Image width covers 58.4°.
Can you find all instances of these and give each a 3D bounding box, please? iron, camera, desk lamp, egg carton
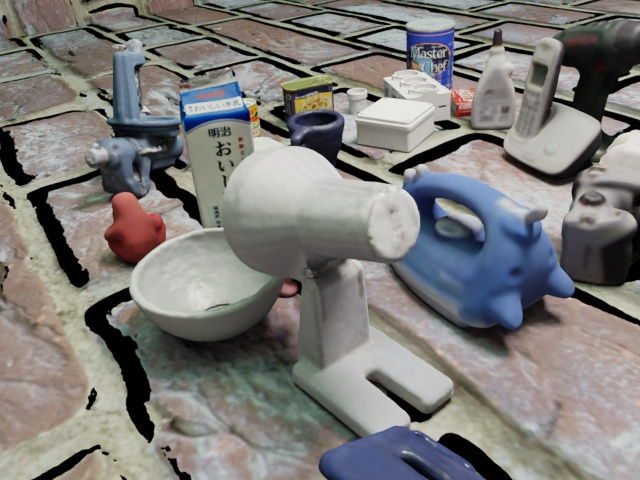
[{"bbox_3d":[0.147,-0.015,0.631,0.119,0.142,0.257,-23,36,-26],"label":"iron"},{"bbox_3d":[0.354,-0.022,0.651,0.136,0.101,0.143,12,36,26],"label":"camera"},{"bbox_3d":[0.017,0.033,0.505,0.118,0.214,0.202,-28,38,-32],"label":"desk lamp"},{"bbox_3d":[0.471,-0.100,0.791,0.149,0.069,0.107,16,38,31],"label":"egg carton"}]

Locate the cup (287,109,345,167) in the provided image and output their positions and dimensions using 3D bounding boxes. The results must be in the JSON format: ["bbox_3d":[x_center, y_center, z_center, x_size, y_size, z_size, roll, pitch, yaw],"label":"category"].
[{"bbox_3d":[-0.009,-0.146,0.911,0.091,0.095,0.118,11,35,25],"label":"cup"}]

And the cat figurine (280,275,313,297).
[{"bbox_3d":[0.006,0.002,0.647,0.127,0.118,0.067,2,32,12],"label":"cat figurine"}]

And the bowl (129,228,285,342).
[{"bbox_3d":[-0.113,0.057,0.617,0.167,0.075,0.167,-4,32,3],"label":"bowl"}]

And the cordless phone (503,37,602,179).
[{"bbox_3d":[0.351,-0.197,0.854,0.094,0.185,0.147,-17,34,-18],"label":"cordless phone"}]

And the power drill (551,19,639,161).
[{"bbox_3d":[0.439,-0.235,0.881,0.076,0.209,0.229,-16,33,-17],"label":"power drill"}]

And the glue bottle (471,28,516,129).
[{"bbox_3d":[0.309,-0.282,1.010,0.078,0.173,0.037,0,32,9],"label":"glue bottle"}]

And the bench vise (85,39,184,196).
[{"bbox_3d":[-0.292,-0.192,0.908,0.121,0.220,0.207,-4,32,3],"label":"bench vise"}]

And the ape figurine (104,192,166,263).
[{"bbox_3d":[-0.244,-0.021,0.746,0.078,0.092,0.076,-13,33,-13],"label":"ape figurine"}]

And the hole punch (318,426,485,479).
[{"bbox_3d":[0.063,0.173,0.387,0.101,0.091,0.108,-30,39,-34],"label":"hole punch"}]
